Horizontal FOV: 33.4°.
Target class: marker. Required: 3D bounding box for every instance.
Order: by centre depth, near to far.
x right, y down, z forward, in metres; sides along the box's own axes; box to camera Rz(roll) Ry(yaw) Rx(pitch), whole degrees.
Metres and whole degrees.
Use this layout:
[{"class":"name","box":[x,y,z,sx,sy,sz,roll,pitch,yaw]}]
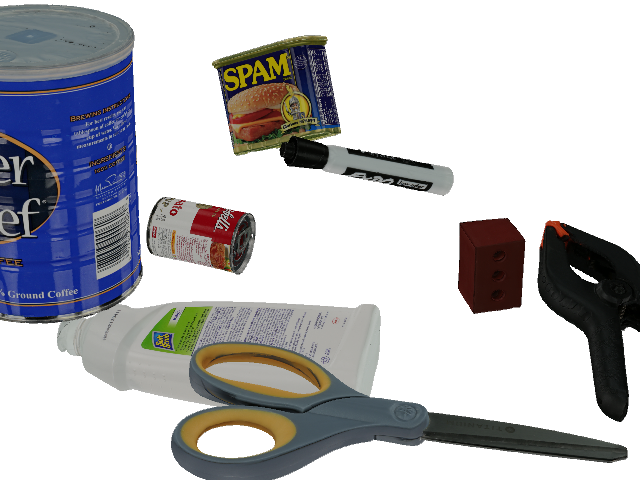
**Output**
[{"class":"marker","box":[0.030,-0.047,0.674,0.120,0.020,0.020,9,-4,-27]}]

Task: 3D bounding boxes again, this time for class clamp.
[{"class":"clamp","box":[0.215,0.048,0.742,0.120,0.039,0.171,-3,45,-19]}]

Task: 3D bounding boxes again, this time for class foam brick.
[{"class":"foam brick","box":[0.169,0.024,1.063,0.053,0.078,0.051,-8,28,-8]}]

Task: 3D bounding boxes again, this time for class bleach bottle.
[{"class":"bleach bottle","box":[-0.084,0.085,0.849,0.251,0.068,0.102,6,35,11]}]

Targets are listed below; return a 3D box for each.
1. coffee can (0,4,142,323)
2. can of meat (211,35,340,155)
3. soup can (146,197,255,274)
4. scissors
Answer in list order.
[{"class":"coffee can","box":[-0.148,-0.042,0.564,0.103,0.140,0.103,2,28,-1]},{"class":"can of meat","box":[-0.037,-0.124,0.922,0.102,0.084,0.057,-10,3,32]},{"class":"soup can","box":[-0.130,-0.006,1.165,0.102,0.068,0.068,12,3,15]},{"class":"scissors","box":[0.023,0.089,0.465,0.202,0.016,0.096,15,34,22]}]
